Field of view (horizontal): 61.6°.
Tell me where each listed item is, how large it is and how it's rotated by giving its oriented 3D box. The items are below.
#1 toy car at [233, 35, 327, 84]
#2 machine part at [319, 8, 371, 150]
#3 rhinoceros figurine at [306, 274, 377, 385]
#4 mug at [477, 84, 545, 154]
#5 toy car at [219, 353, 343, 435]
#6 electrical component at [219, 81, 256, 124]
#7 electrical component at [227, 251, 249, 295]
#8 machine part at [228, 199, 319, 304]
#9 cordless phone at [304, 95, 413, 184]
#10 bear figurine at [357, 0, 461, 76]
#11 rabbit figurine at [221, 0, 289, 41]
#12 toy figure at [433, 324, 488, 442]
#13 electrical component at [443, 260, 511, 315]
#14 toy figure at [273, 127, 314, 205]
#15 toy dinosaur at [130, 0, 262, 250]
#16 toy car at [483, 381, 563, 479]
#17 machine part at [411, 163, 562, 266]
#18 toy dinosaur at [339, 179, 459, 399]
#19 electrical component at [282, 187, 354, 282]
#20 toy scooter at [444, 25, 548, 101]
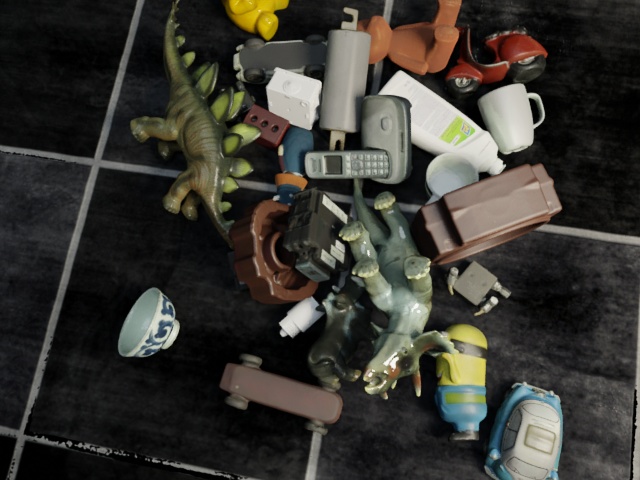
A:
[{"bbox_3d":[-0.064,-0.337,1.011,0.202,0.056,0.073,-2,84,5],"label":"toy car"},{"bbox_3d":[0.044,-0.277,0.946,0.079,0.079,0.243,7,102,6],"label":"machine part"},{"bbox_3d":[0.034,0.141,0.867,0.112,0.073,0.190,41,51,-16],"label":"rhinoceros figurine"},{"bbox_3d":[0.341,-0.210,0.945,0.110,0.081,0.107,-12,86,-13],"label":"mug"},{"bbox_3d":[-0.063,0.250,0.880,0.202,0.053,0.089,15,75,3],"label":"toy car"},{"bbox_3d":[-0.151,-0.252,1.015,0.063,0.021,0.094,-27,77,-2],"label":"electrical component"},{"bbox_3d":[-0.116,0.033,0.929,0.075,0.047,0.119,-9,79,16],"label":"electrical component"},{"bbox_3d":[-0.070,0.022,0.878,0.056,0.179,0.179,-17,74,36],"label":"machine part"},{"bbox_3d":[0.063,-0.169,0.906,0.184,0.089,0.146,-1,112,9],"label":"cordless phone"},{"bbox_3d":[0.141,-0.371,0.968,0.196,0.131,0.120,13,64,2],"label":"bear figurine"},{"bbox_3d":[-0.140,-0.479,0.989,0.162,0.173,0.122,30,85,6],"label":"rabbit figurine"},{"bbox_3d":[0.225,0.224,0.851,0.089,0.082,0.180,2,69,-15],"label":"toy figure"},{"bbox_3d":[0.258,0.079,0.897,0.078,0.045,0.102,-44,78,-4],"label":"electrical component"},{"bbox_3d":[-0.047,-0.122,0.961,0.064,0.057,0.154,9,83,12],"label":"toy figure"},{"bbox_3d":[-0.219,-0.204,0.946,0.199,0.105,0.471,-27,80,12],"label":"toy dinosaur"},{"bbox_3d":[0.321,0.302,0.814,0.109,0.103,0.161,20,82,8],"label":"toy car"},{"bbox_3d":[0.254,-0.032,0.842,0.201,0.201,0.087,-19,79,0],"label":"machine part"},{"bbox_3d":[0.119,0.058,0.854,0.131,0.191,0.405,-15,35,11],"label":"toy dinosaur"},{"bbox_3d":[-0.002,-0.003,0.883,0.058,0.114,0.134,-17,50,36],"label":"electrical component"},{"bbox_3d":[0.308,-0.338,0.974,0.184,0.075,0.135,-15,76,6],"label":"toy scooter"}]
